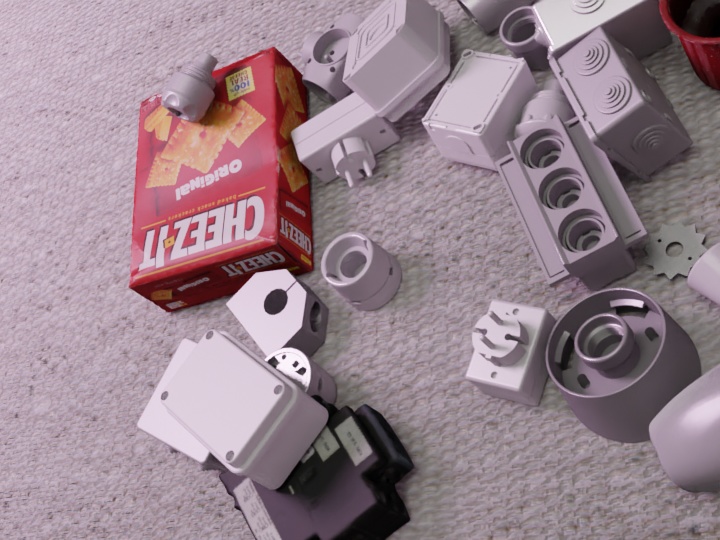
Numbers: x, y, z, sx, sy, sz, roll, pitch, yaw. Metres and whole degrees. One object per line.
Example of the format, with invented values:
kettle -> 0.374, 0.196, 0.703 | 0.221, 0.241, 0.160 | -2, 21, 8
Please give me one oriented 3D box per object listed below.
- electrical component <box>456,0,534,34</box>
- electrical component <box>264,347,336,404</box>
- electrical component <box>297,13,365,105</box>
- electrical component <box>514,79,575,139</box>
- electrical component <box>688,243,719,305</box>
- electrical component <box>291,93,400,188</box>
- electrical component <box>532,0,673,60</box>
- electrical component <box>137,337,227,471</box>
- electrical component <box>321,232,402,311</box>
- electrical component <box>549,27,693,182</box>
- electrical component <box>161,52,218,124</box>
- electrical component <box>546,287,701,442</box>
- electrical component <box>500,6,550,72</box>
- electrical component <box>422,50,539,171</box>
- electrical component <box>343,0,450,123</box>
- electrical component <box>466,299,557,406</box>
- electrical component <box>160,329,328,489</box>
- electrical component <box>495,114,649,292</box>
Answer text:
electrical component -> 0.119, -0.264, 0.969 | 0.077, 0.043, 0.079 | -40, 52, 7
electrical component -> -0.052, 0.098, 0.884 | 0.055, 0.047, 0.055 | -14, 60, 25
electrical component -> -0.029, -0.205, 1.028 | 0.079, 0.044, 0.077 | 28, 82, 38
electrical component -> 0.154, -0.127, 0.878 | 0.048, 0.048, 0.062 | -1, 59, 31
electrical component -> 0.264, 0.016, 0.740 | 0.044, 0.044, 0.065 | -43, 57, 6
electrical component -> -0.009, -0.107, 0.962 | 0.083, 0.047, 0.075 | -29, 54, 15
electrical component -> 0.192, -0.196, 0.856 | 0.100, 0.100, 0.048 | -28, 68, 17
electrical component -> -0.129, 0.117, 0.920 | 0.100, 0.048, 0.099 | 20, 77, 37
electrical component -> 0.000, 0.000, 0.903 | 0.055, 0.047, 0.055 | -14, 60, 25
electrical component -> 0.200, -0.126, 0.816 | 0.048, 0.100, 0.099 | -37, 51, 26
electrical component -> -0.153, -0.170, 0.992 | 0.043, 0.043, 0.062 | 20, 78, 37
electrical component -> 0.184, 0.064, 0.763 | 0.099, 0.064, 0.099 | -24, 43, 24
electrical component -> 0.146, -0.195, 0.915 | 0.040, 0.046, 0.040 | -14, 60, 25
electrical component -> 0.108, -0.137, 0.903 | 0.062, 0.061, 0.096 | 18, 69, 37
electrical component -> 0.034, -0.190, 0.941 | 0.078, 0.057, 0.113 | -39, 24, 27
electrical component -> 0.107, 0.054, 0.791 | 0.047, 0.077, 0.065 | 11, 72, 35
electrical component -> -0.091, 0.105, 0.827 | 0.113, 0.057, 0.078 | 31, 83, 43
electrical component -> 0.163, -0.049, 0.819 | 0.079, 0.063, 0.121 | -29, 55, 16
